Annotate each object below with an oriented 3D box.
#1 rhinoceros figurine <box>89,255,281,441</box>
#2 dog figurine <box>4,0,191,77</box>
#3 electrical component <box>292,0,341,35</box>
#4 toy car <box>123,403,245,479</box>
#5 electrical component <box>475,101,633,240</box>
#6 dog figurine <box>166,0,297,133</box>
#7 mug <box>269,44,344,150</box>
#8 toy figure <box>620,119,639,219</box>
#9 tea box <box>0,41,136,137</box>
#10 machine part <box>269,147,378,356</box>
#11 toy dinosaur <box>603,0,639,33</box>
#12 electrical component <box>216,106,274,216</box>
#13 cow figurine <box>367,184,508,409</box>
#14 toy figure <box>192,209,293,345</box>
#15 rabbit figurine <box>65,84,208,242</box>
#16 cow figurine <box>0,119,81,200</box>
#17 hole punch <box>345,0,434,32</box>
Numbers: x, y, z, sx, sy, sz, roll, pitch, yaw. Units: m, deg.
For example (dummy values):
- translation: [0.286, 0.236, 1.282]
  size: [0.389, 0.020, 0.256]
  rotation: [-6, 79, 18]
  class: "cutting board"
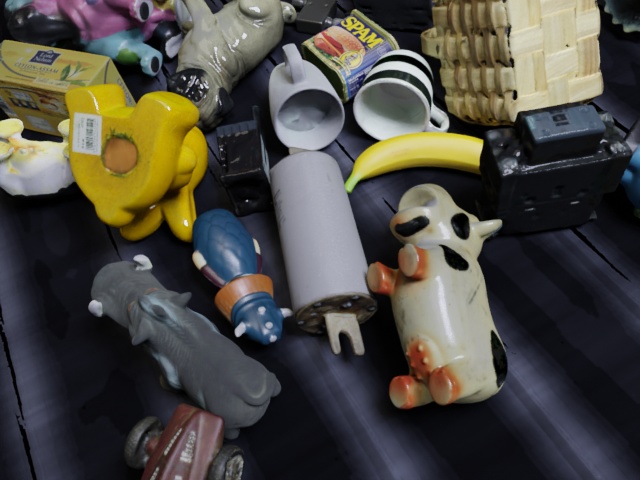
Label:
- translation: [-0.120, 0.090, 0.459]
  size: [0.190, 0.112, 0.073]
  rotation: [37, 71, 19]
  class: "rhinoceros figurine"
- translation: [-0.305, -0.308, 0.725]
  size: [0.219, 0.108, 0.191]
  rotation: [13, 48, 9]
  class: "dog figurine"
- translation: [-0.004, -0.318, 0.757]
  size: [0.094, 0.021, 0.063]
  rotation: [16, 60, 19]
  class: "electrical component"
- translation: [-0.120, 0.222, 0.382]
  size: [0.089, 0.053, 0.202]
  rotation: [13, 79, 22]
  class: "toy car"
- translation: [0.208, -0.063, 0.492]
  size: [0.115, 0.134, 0.058]
  rotation: [-12, 56, 4]
  class: "electrical component"
- translation: [-0.108, -0.226, 0.682]
  size: [0.172, 0.121, 0.190]
  rotation: [-11, 70, 5]
  class: "dog figurine"
- translation: [-0.027, -0.173, 0.623]
  size: [0.081, 0.109, 0.107]
  rotation: [-21, 43, 1]
  class: "mug"
- translation: [0.349, -0.035, 0.486]
  size: [0.180, 0.082, 0.089]
  rotation: [33, 87, 18]
  class: "toy figure"
- translation: [-0.327, -0.183, 0.676]
  size: [0.170, 0.098, 0.068]
  rotation: [14, 61, 16]
  class: "tea box"
- translation: [-0.001, -0.002, 0.518]
  size: [0.079, 0.079, 0.243]
  rotation: [-13, 57, 0]
  class: "machine part"
- translation: [0.465, -0.378, 0.668]
  size: [0.192, 0.131, 0.405]
  rotation: [20, 54, 14]
  class: "toy dinosaur"
- translation: [-0.083, -0.095, 0.594]
  size: [0.048, 0.074, 0.119]
  rotation: [-12, 61, 1]
  class: "electrical component"
- translation: [0.109, 0.040, 0.461]
  size: [0.127, 0.085, 0.195]
  rotation: [6, 63, -35]
  class: "cow figurine"
- translation: [-0.077, 0.038, 0.518]
  size: [0.064, 0.057, 0.154]
  rotation: [-28, 62, -2]
  class: "toy figure"
- translation: [-0.163, -0.078, 0.562]
  size: [0.122, 0.173, 0.162]
  rotation: [0, 102, 10]
  class: "rabbit figurine"
- translation: [-0.282, -0.083, 0.618]
  size: [0.167, 0.098, 0.068]
  rotation: [-2, 49, -15]
  class: "cow figurine"
- translation: [0.101, -0.342, 0.698]
  size: [0.142, 0.115, 0.092]
  rotation: [9, 65, 19]
  class: "hole punch"
